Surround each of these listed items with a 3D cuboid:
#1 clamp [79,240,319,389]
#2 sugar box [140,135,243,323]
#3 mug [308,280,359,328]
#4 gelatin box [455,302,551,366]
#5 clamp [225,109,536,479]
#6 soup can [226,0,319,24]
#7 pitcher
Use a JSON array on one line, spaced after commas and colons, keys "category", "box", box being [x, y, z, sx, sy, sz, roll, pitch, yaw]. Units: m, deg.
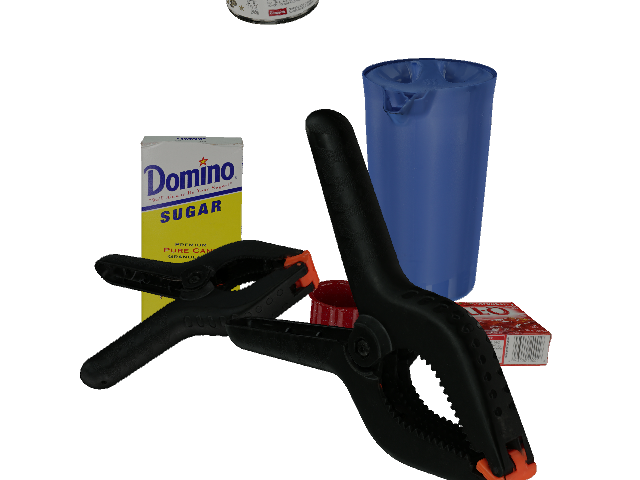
[{"category": "clamp", "box": [-0.088, 0.046, 0.734, 0.172, 0.120, 0.039, -10, -42, 16]}, {"category": "sugar box", "box": [-0.118, -0.006, 0.978, 0.093, 0.176, 0.048, 0, 14, -5]}, {"category": "mug", "box": [0.037, 0.113, 1.459, 0.117, 0.081, 0.093, 18, 25, 30]}, {"category": "gelatin box", "box": [0.124, 0.072, 0.834, 0.089, 0.030, 0.073, 2, 15, -15]}, {"category": "clamp", "box": [0.033, 0.041, 0.554, 0.036, 0.165, 0.210, -13, 41, -41]}, {"category": "soup can", "box": [-0.035, -0.205, 0.714, 0.068, 0.102, 0.068, -2, 42, 2]}, {"category": "pitcher", "box": [0.115, -0.065, 1.109, 0.149, 0.243, 0.145, -7, 23, -14]}]
